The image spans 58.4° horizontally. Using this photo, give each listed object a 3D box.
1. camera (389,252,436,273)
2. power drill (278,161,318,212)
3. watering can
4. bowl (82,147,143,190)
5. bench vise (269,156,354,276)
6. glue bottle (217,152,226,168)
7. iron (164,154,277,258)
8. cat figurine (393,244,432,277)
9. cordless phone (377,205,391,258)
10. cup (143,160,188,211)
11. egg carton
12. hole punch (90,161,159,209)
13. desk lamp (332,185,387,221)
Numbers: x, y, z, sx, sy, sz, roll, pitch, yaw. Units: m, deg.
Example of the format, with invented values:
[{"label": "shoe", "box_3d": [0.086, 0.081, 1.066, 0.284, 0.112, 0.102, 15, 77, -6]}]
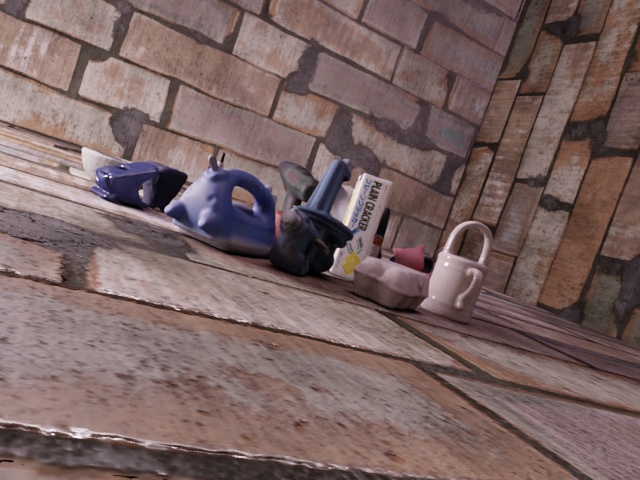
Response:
[{"label": "camera", "box_3d": [0.245, 0.075, 1.471, 0.143, 0.101, 0.136, 18, 3, -23]}, {"label": "power drill", "box_3d": [-0.081, -0.097, 1.475, 0.076, 0.208, 0.228, 17, 4, -31]}, {"label": "watering can", "box_3d": [0.272, 0.055, 1.126, 0.101, 0.194, 0.172, 17, 4, -35]}, {"label": "bowl", "box_3d": [-0.457, -0.147, 1.285, 0.167, 0.075, 0.167, 19, 3, -1]}, {"label": "bench vise", "box_3d": [0.007, -0.045, 0.997, 0.121, 0.220, 0.207, 19, 3, 5]}, {"label": "glue bottle", "box_3d": [-0.284, -0.152, 1.524, 0.037, 0.173, 0.078, 21, 3, 23]}, {"label": "iron", "box_3d": [-0.136, -0.053, 0.995, 0.118, 0.141, 0.259, 21, 4, 30]}, {"label": "cat figurine", "box_3d": [0.216, 0.066, 1.286, 0.067, 0.118, 0.127, 16, 4, -46]}, {"label": "cordless phone", "box_3d": [0.119, -0.021, 1.600, 0.147, 0.185, 0.094, 21, 3, 26]}, {"label": "cup", "box_3d": [-0.335, -0.110, 1.204, 0.092, 0.095, 0.117, 19, 3, -13]}, {"label": "egg carton", "box_3d": [0.126, 0.077, 0.997, 0.107, 0.069, 0.151, 21, 4, 30]}, {"label": "hole punch", "box_3d": [-0.378, -0.118, 1.110, 0.101, 0.091, 0.108, 17, 4, -42]}, {"label": "desk lamp", "box_3d": [0.111, -0.047, 1.744, 0.204, 0.213, 0.117, 17, 4, -32]}]
